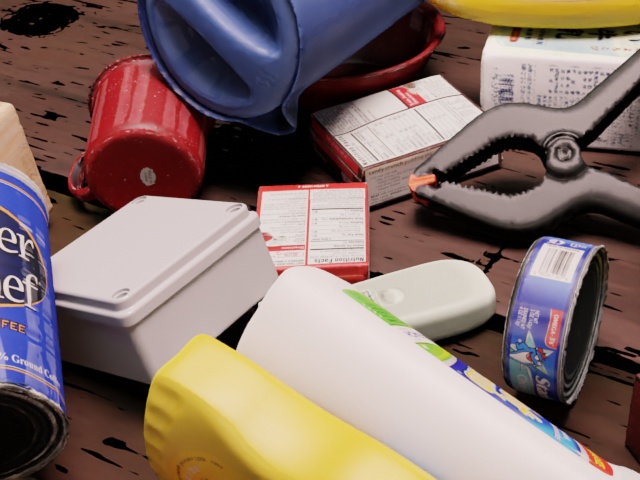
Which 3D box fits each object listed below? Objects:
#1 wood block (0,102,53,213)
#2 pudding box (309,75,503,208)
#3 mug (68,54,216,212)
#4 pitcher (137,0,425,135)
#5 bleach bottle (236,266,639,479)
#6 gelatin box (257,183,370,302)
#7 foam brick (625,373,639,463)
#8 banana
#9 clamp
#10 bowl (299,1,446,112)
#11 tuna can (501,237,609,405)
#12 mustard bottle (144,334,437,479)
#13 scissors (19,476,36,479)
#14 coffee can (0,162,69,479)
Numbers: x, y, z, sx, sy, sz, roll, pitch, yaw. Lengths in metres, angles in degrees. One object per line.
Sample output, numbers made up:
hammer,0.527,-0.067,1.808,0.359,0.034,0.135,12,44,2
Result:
wood block,-0.267,0.003,0.660,0.091,0.090,0.205,3,37,22
pudding box,0.061,-0.072,0.765,0.113,0.039,0.090,-20,40,-15
mug,-0.130,-0.064,0.748,0.117,0.093,0.081,-25,38,18
pitcher,-0.007,-0.196,0.750,0.145,0.149,0.242,31,42,19
bleach bottle,0.082,0.101,0.496,0.251,0.102,0.068,30,89,25
gelatin box,-0.005,0.001,0.683,0.073,0.030,0.089,-3,40,4
foam brick,0.191,0.099,0.509,0.053,0.051,0.078,-15,38,-13
banana,0.177,-0.171,0.756,0.198,0.037,0.069,-2,20,4
clamp,0.164,-0.042,0.684,0.210,0.036,0.164,-16,68,7
bowl,0.020,-0.145,0.851,0.162,0.055,0.162,-4,37,3
tuna can,0.125,0.042,0.565,0.034,0.086,0.086,12,40,25
mustard bottle,0.011,0.120,0.464,0.192,0.096,0.058,28,50,25
scissors,-0.103,0.145,0.518,0.202,0.016,0.096,-3,39,5
coffee can,-0.184,0.041,0.538,0.102,0.103,0.140,-11,53,-7
